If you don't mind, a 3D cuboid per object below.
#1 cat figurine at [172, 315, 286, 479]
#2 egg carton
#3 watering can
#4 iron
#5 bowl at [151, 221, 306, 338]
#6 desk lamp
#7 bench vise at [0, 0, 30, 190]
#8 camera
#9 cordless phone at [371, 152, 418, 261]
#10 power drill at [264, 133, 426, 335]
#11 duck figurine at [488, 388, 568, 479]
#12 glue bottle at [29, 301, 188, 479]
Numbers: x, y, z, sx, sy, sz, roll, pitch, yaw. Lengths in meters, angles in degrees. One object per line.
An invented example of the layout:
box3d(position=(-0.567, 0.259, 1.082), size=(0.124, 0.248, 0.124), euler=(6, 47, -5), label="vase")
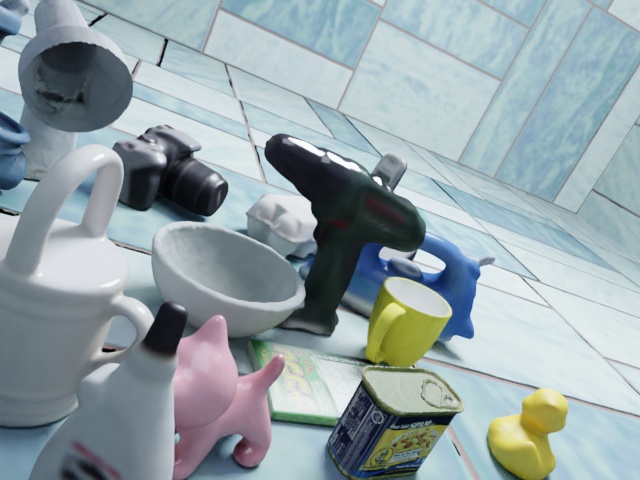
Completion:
box3d(position=(-0.078, 0.110, 0.420), size=(0.128, 0.117, 0.067), euler=(6, 28, -45), label="cat figurine")
box3d(position=(-0.039, -0.021, 0.878), size=(0.107, 0.069, 0.151), euler=(37, 22, 29), label="egg carton")
box3d(position=(-0.192, 0.020, 0.393), size=(0.173, 0.194, 0.100), euler=(20, 20, -17), label="watering can")
box3d(position=(0.114, 0.039, 0.808), size=(0.258, 0.141, 0.118), euler=(23, 19, -8), label="iron")
box3d(position=(-0.104, 0.052, 0.602), size=(0.167, 0.074, 0.167), euler=(23, 20, -8), label="bowl")
box3d(position=(-0.328, -0.181, 0.706), size=(0.118, 0.213, 0.202), euler=(7, 27, -43), label="desk lamp")
box3d(position=(-0.364, -0.141, 0.550), size=(0.121, 0.219, 0.208), euler=(29, 20, 8), label="bench vise")
box3d(position=(-0.205, -0.095, 0.813), size=(0.136, 0.101, 0.143), euler=(29, 20, 9), label="camera")
box3d(position=(0.108, -0.040, 0.936), size=(0.147, 0.185, 0.094), euler=(39, 23, 32), label="cordless phone")
box3d(position=(0.006, 0.002, 0.665), size=(0.230, 0.208, 0.075), euler=(14, 23, -31), label="power drill")
box3d(position=(0.234, 0.203, 0.623), size=(0.077, 0.086, 0.105), euler=(32, 20, 18), label="duck figurine")
box3d(position=(-0.108, 0.105, 0.314), size=(0.078, 0.173, 0.037), euler=(28, 19, 7), label="glue bottle")
